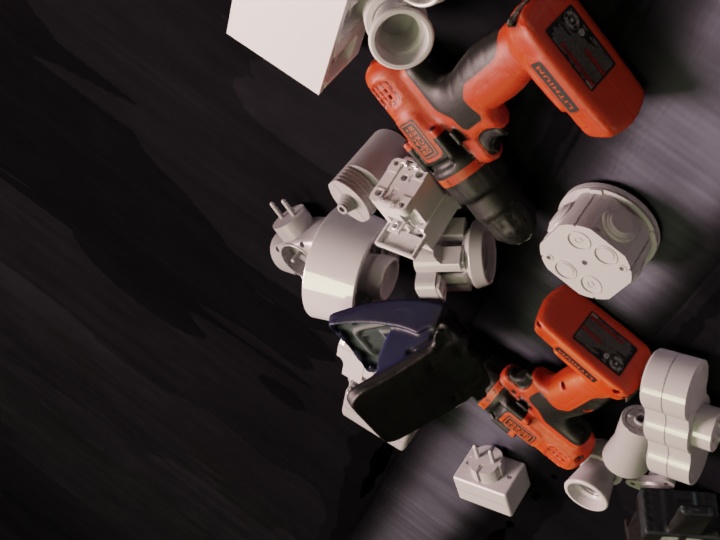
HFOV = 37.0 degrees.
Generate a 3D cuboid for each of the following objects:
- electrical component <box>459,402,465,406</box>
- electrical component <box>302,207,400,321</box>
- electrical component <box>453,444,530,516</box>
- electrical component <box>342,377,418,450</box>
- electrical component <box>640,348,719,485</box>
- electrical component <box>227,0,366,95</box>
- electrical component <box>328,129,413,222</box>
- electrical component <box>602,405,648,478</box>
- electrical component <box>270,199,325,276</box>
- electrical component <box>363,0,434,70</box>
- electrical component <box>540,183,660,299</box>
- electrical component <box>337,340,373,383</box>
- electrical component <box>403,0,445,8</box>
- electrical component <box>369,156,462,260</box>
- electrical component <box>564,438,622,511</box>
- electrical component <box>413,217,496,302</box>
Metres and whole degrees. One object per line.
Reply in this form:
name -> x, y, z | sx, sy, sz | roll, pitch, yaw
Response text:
electrical component -> 0.077, 0.117, 1.081 | 0.055, 0.066, 0.048 | -16, 121, 30
electrical component -> 0.000, 0.000, 0.970 | 0.060, 0.108, 0.108 | 17, 142, 21
electrical component -> 0.138, 0.214, 1.149 | 0.066, 0.047, 0.076 | 14, 140, 34
electrical component -> 0.025, 0.140, 1.156 | 0.096, 0.061, 0.061 | 30, 147, 13
electrical component -> 0.280, 0.128, 0.893 | 0.074, 0.052, 0.138 | 16, 141, 33
electrical component -> -0.034, -0.214, 0.775 | 0.089, 0.061, 0.150 | 35, 148, 7
electrical component -> 0.007, -0.075, 0.889 | 0.043, 0.081, 0.043 | 26, 146, 20
electrical component -> 0.247, 0.152, 0.969 | 0.044, 0.044, 0.065 | 26, 141, 20
electrical component -> -0.058, -0.036, 1.038 | 0.077, 0.044, 0.079 | -8, 125, 50
electrical component -> 0.026, -0.170, 0.743 | 0.045, 0.055, 0.045 | -3, 125, -4
electrical component -> 0.180, -0.022, 0.809 | 0.080, 0.051, 0.080 | 26, 146, 20
electrical component -> 0.014, 0.078, 1.102 | 0.056, 0.050, 0.089 | 30, 147, 14
electrical component -> 0.049, -0.205, 0.708 | 0.048, 0.055, 0.066 | 34, 148, 8
electrical component -> 0.043, -0.054, 0.869 | 0.042, 0.081, 0.064 | 21, 163, 39
electrical component -> 0.227, 0.195, 1.028 | 0.045, 0.055, 0.045 | 26, 146, 20
electrical component -> 0.081, -0.013, 0.904 | 0.057, 0.078, 0.058 | -2, 148, 20
